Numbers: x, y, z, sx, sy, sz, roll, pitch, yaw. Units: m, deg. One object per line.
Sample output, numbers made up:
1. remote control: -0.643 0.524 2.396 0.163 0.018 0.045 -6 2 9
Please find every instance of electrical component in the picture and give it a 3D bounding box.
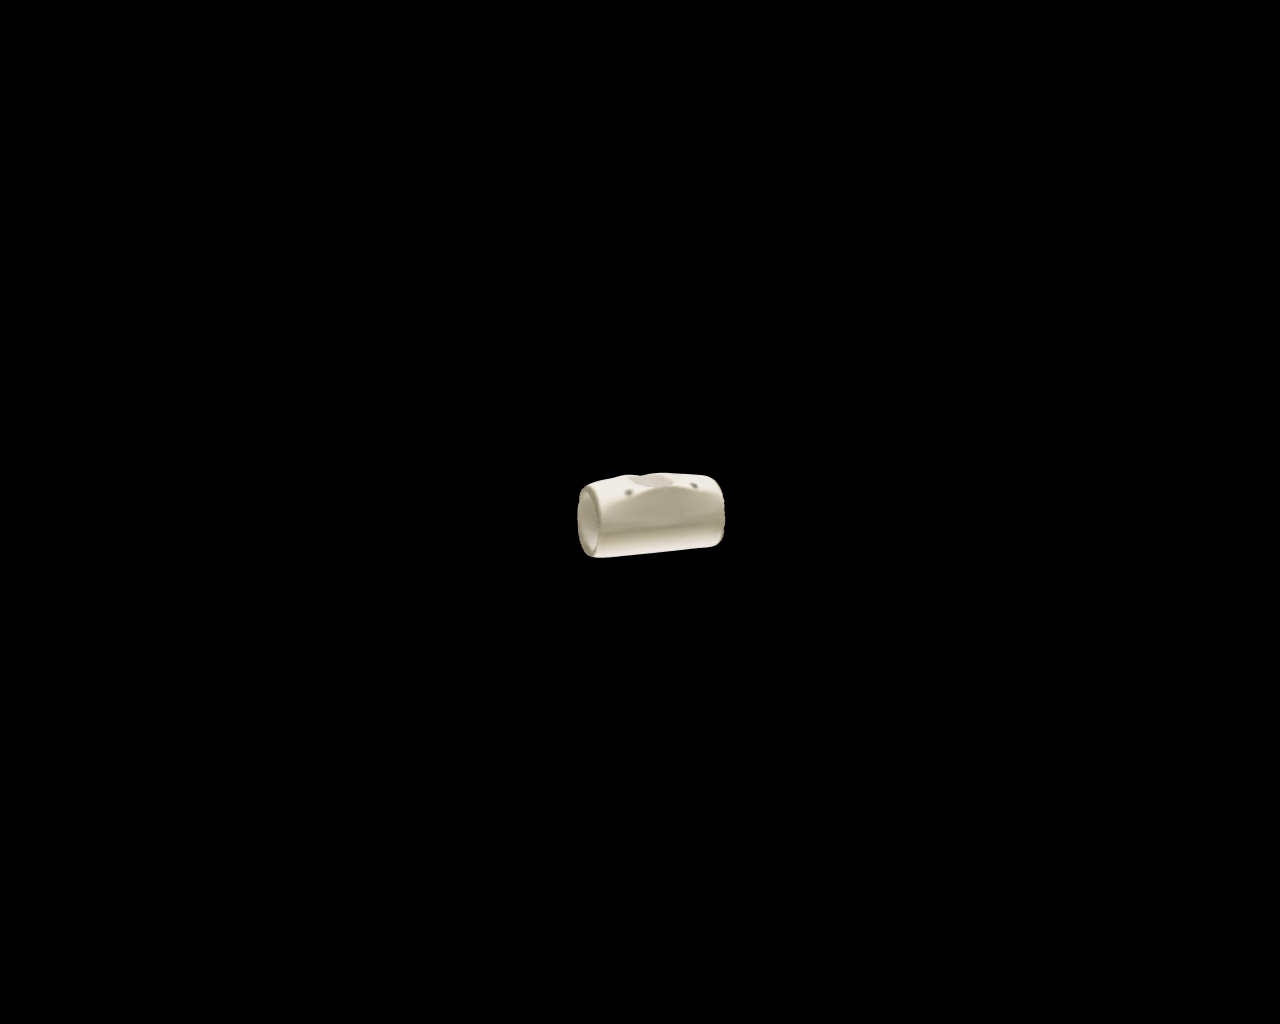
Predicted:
1. electrical component: 0.001 -0.003 0.650 0.077 0.043 0.079 -5 16 -18
